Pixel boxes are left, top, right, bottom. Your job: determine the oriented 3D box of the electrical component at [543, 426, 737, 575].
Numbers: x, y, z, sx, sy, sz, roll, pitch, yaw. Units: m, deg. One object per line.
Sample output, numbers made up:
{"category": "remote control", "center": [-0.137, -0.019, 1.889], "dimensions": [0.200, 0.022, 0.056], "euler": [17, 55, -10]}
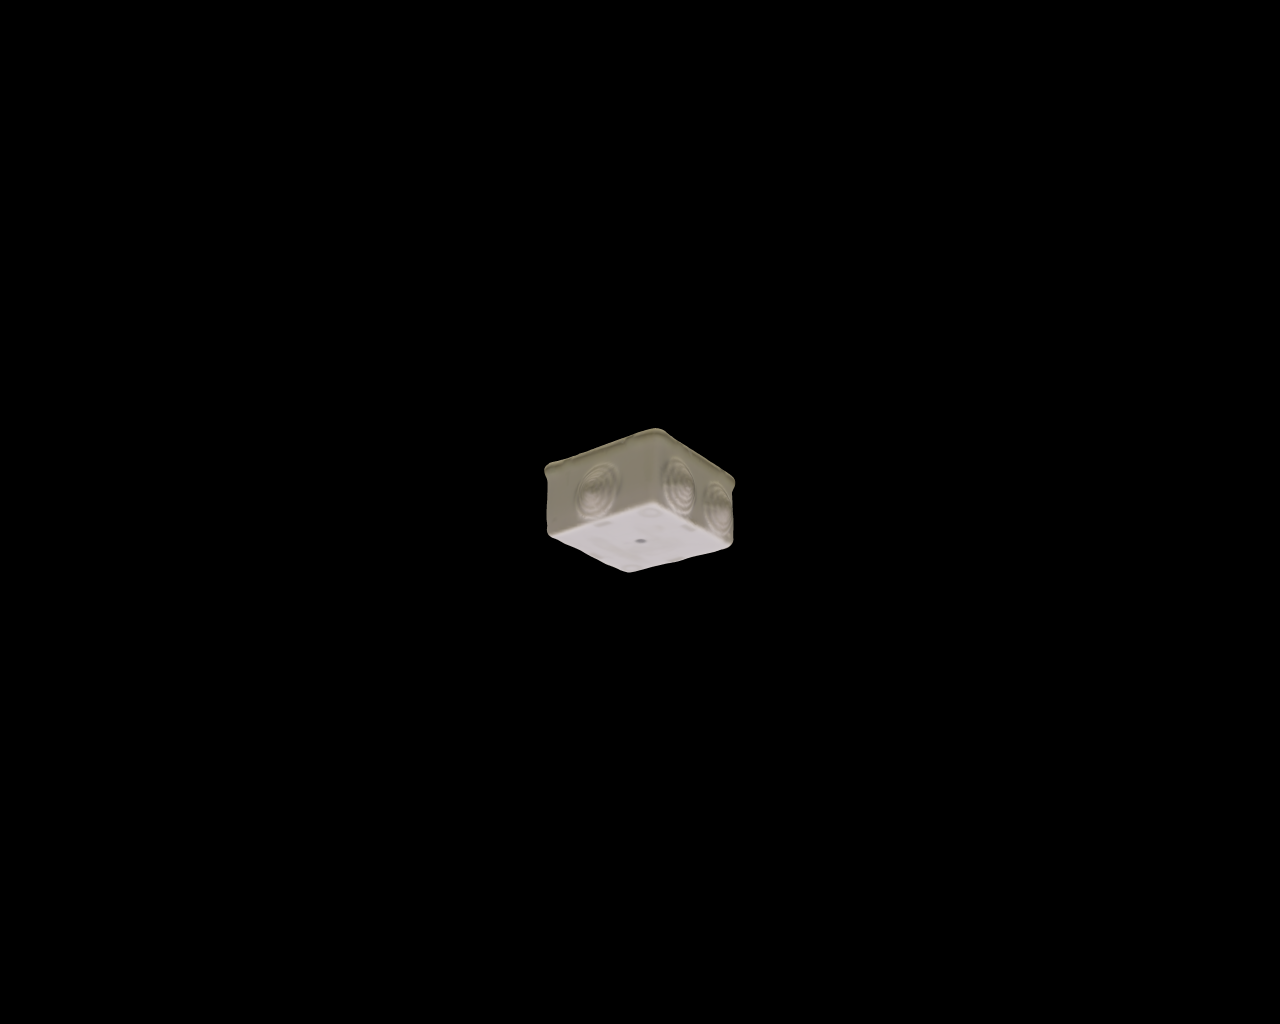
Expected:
{"category": "electrical component", "center": [0.001, -0.003, 0.650], "dimensions": [0.099, 0.048, 0.099], "euler": [-17, -29, 32]}
